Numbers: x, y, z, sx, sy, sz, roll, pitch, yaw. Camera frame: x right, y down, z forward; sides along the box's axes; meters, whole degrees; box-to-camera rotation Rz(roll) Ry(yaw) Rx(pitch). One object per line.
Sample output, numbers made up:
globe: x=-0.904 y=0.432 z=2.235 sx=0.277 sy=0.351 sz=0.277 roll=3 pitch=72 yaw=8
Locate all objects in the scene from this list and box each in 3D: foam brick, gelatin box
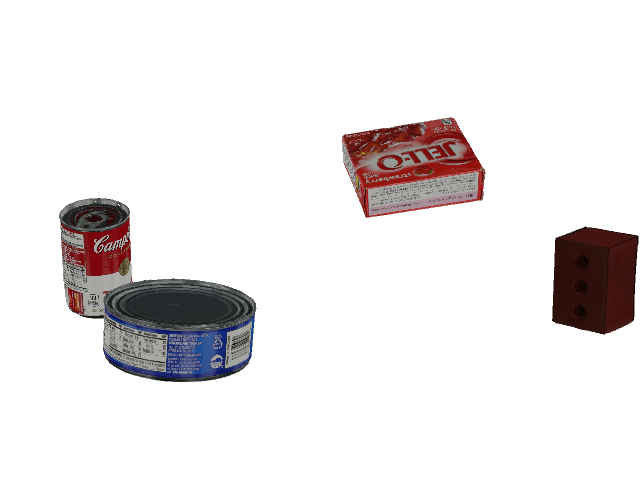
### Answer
foam brick: x=0.232 y=0.033 z=0.904 sx=0.053 sy=0.078 sz=0.051 roll=12 pitch=22 yaw=42
gelatin box: x=0.066 y=-0.054 z=0.773 sx=0.089 sy=0.030 sz=0.073 roll=-10 pitch=38 yaw=-6

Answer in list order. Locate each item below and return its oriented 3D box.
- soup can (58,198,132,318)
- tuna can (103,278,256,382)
soup can: x=-0.222 y=0.018 z=1.062 sx=0.068 sy=0.102 sz=0.068 roll=2 pitch=28 yaw=-1
tuna can: x=-0.080 y=0.050 z=0.605 sx=0.086 sy=0.034 sz=0.086 roll=5 pitch=14 yaw=-1
